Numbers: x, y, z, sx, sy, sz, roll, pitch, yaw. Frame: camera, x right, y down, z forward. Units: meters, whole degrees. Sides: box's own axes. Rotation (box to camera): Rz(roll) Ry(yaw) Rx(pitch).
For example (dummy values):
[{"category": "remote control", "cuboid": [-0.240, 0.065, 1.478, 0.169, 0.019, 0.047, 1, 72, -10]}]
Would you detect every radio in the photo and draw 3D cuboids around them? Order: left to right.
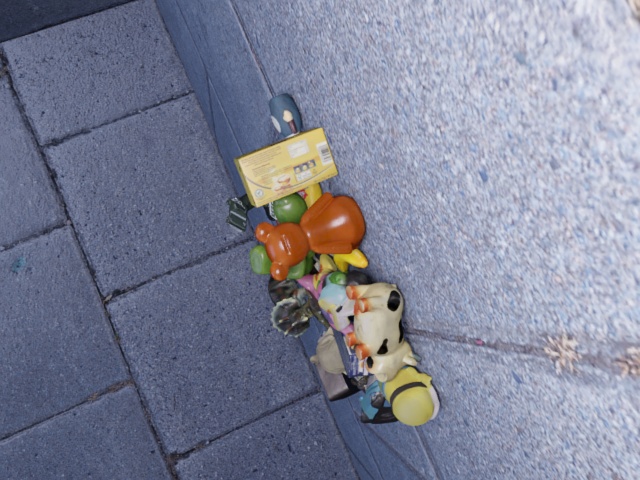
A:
[{"category": "radio", "cuboid": [0.058, 0.412, 1.641, 0.131, 0.073, 0.229, 64, -174, 19]}]

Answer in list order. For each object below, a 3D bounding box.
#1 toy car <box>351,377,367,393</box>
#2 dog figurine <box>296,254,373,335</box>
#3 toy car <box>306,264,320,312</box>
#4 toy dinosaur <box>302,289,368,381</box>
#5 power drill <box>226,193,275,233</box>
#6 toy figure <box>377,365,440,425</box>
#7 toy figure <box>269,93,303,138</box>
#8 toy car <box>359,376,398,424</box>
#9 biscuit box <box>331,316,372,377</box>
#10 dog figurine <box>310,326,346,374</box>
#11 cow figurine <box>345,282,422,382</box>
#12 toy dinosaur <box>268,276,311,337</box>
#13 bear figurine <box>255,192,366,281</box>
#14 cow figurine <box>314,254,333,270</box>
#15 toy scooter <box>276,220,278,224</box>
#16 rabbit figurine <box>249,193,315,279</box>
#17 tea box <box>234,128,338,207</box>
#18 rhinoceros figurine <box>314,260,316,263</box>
[{"category": "toy car", "cuboid": [0.119, 0.390, 1.504, 0.073, 0.056, 0.202, 59, 170, -20]}, {"category": "dog figurine", "cuboid": [0.026, 0.094, 1.086, 0.219, 0.108, 0.191, 43, 168, 43]}, {"category": "toy car", "cuboid": [-0.022, 0.083, 1.252, 0.202, 0.053, 0.089, 53, 136, -3]}, {"category": "toy dinosaur", "cuboid": [0.015, 0.162, 1.437, 0.471, 0.105, 0.198, 62, 165, 2]}, {"category": "power drill", "cuboid": [-0.186, -0.105, 1.608, 0.086, 0.207, 0.231, 32, 137, 24]}, {"category": "toy figure", "cuboid": [0.156, 0.280, 1.015, 0.082, 0.089, 0.180, 66, 168, -24]}, {"category": "toy figure", "cuboid": [-0.054, -0.221, 1.100, 0.064, 0.058, 0.154, -35, -77, -61]}, {"category": "toy car", "cuboid": [0.141, 0.339, 1.190, 0.161, 0.109, 0.103, 95, 169, -51]}, {"category": "biscuit box", "cuboid": [0.067, 0.198, 1.132, 0.203, 0.059, 0.062, -111, 20, -61]}, {"category": "dog figurine", "cuboid": [0.065, 0.259, 1.223, 0.121, 0.172, 0.190, 56, 177, -1]}, {"category": "cow figurine", "cuboid": [0.114, 0.166, 0.959, 0.086, 0.127, 0.194, -135, 39, -62]}, {"category": "toy dinosaur", "cuboid": [-0.106, 0.169, 1.792, 0.405, 0.192, 0.131, -126, 19, -47]}, {"category": "bear figurine", "cuboid": [-0.017, -0.006, 0.984, 0.120, 0.196, 0.132, 64, 170, 2]}, {"category": "cow figurine", "cuboid": [-0.005, -0.004, 1.265, 0.167, 0.068, 0.098, 64, 164, -1]}, {"category": "toy scooter", "cuboid": [-0.103, -0.088, 1.558, 0.135, 0.075, 0.184, 116, 133, -76]}, {"category": "rabbit figurine", "cuboid": [-0.049, -0.017, 1.085, 0.121, 0.159, 0.170, 8, 100, 33]}, {"category": "tea box", "cuboid": [-0.064, -0.137, 1.006, 0.068, 0.170, 0.098, -148, 38, -72]}, {"category": "rhinoceros figurine", "cuboid": [-0.053, -0.029, 1.352, 0.073, 0.112, 0.190, -21, 78, 50]}]
